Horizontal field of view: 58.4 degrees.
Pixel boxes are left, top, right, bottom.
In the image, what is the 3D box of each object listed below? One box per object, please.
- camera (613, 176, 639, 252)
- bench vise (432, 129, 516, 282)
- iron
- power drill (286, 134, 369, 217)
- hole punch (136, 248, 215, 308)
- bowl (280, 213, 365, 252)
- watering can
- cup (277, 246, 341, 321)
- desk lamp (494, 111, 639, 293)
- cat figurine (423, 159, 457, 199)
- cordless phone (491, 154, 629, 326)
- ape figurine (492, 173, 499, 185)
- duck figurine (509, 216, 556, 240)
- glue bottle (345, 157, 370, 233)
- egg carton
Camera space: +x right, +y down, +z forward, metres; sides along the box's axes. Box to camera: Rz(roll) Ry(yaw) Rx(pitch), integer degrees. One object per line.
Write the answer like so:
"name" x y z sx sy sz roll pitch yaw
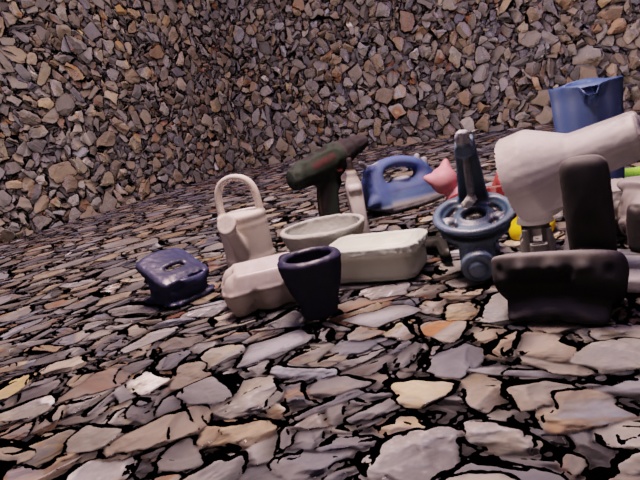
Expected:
"camera" 0.485 -0.052 0.877 0.143 0.101 0.136 -18 14 -26
"bench vise" 0.224 -0.064 0.886 0.121 0.220 0.207 -11 13 1
"iron" 0.210 -0.156 1.467 0.259 0.141 0.118 -17 14 -22
"power drill" 0.035 -0.125 1.337 0.230 0.208 0.075 -19 15 -31
"hole punch" -0.261 0.065 1.039 0.100 0.091 0.109 1 18 42
"bowl" 0.010 0.004 1.103 0.167 0.075 0.167 -11 13 3
"watering can" -0.154 -0.035 1.144 0.101 0.194 0.172 -13 13 -9
"cup" -0.017 0.064 0.823 0.092 0.095 0.117 -21 16 -37
"desk lamp" 0.339 -0.048 0.731 0.202 0.214 0.118 -2 16 36
"cat figurine" 0.310 -0.131 1.328 0.127 0.118 0.067 -6 14 23
"cordless phone" 0.270 -0.003 0.660 0.147 0.185 0.094 -5 15 27
"ape figurine" 0.432 -0.140 1.322 0.075 0.092 0.078 0 17 41
"duck figurine" 0.371 -0.053 1.012 0.077 0.086 0.105 2 19 46
"glue bottle" 0.077 -0.094 1.244 0.037 0.173 0.078 -12 13 -1
"egg carton" -0.083 0.068 0.919 0.150 0.069 0.107 -14 13 -10
